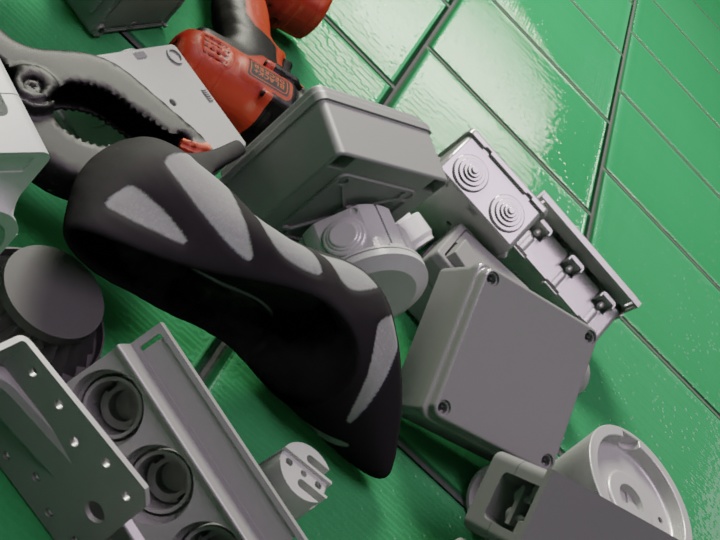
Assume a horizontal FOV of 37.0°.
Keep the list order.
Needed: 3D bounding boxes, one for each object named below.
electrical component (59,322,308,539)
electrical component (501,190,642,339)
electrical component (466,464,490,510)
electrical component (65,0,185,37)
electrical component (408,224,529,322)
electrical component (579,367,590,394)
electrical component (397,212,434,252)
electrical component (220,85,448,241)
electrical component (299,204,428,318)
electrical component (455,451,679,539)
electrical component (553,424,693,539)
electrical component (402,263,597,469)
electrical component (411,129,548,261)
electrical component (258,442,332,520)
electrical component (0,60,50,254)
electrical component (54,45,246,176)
[{"bbox_3d":[-0.088,0.097,0.506,0.121,0.079,0.063,55,4,7],"label":"electrical component"},{"bbox_3d":[0.166,0.003,0.908,0.121,0.079,0.063,49,61,-3],"label":"electrical component"},{"bbox_3d":[0.107,0.156,0.712,0.065,0.044,0.044,25,40,-42],"label":"electrical component"},{"bbox_3d":[-0.161,-0.202,0.725,0.061,0.062,0.096,54,33,5],"label":"electrical component"},{"bbox_3d":[0.081,0.022,0.795,0.096,0.061,0.061,49,33,-3],"label":"electrical component"},{"bbox_3d":[0.145,0.079,0.835,0.078,0.040,0.040,9,51,-46],"label":"electrical component"},{"bbox_3d":[0.022,-0.034,0.794,0.055,0.045,0.045,54,33,4],"label":"electrical component"},{"bbox_3d":[-0.018,-0.060,0.713,0.109,0.109,0.056,9,53,-46],"label":"electrical component"},{"bbox_3d":[0.000,0.000,0.702,0.080,0.080,0.051,16,41,-42],"label":"electrical component"},{"bbox_3d":[0.137,0.194,0.639,0.186,0.060,0.105,31,80,-27],"label":"electrical component"},{"bbox_3d":[0.176,0.171,0.761,0.108,0.060,0.108,31,37,-28],"label":"electrical component"},{"bbox_3d":[0.090,0.066,0.717,0.109,0.056,0.108,29,74,-25],"label":"electrical component"},{"bbox_3d":[0.083,-0.049,0.836,0.099,0.100,0.048,47,63,-4],"label":"electrical component"},{"bbox_3d":[-0.042,0.116,0.564,0.040,0.046,0.040,31,37,-27],"label":"electrical component"},{"bbox_3d":[-0.199,-0.001,0.360,0.105,0.186,0.060,-10,65,-54],"label":"electrical component"},{"bbox_3d":[-0.129,-0.090,0.667,0.099,0.048,0.100,54,31,3],"label":"electrical component"}]
